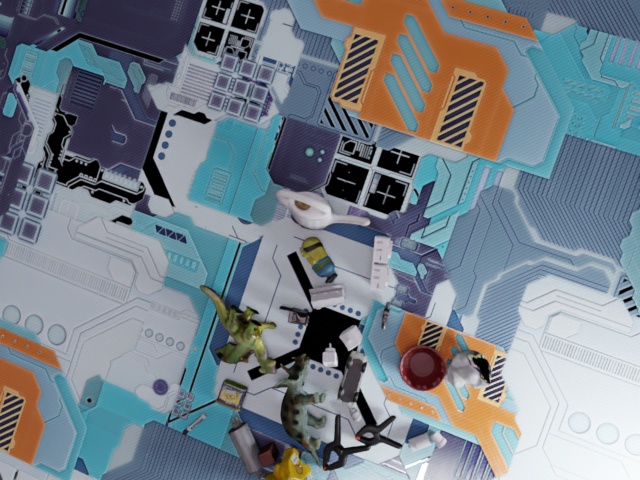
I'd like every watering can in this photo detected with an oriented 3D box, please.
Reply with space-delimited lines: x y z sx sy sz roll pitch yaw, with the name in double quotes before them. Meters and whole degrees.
"watering can" 0.006 -0.091 1.818 0.348 0.221 0.105 21 77 8

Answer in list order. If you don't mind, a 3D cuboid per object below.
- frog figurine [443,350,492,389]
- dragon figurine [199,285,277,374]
"frog figurine" 0.513 0.464 1.805 0.137 0.125 0.156 43 133 -2
"dragon figurine" -0.319 0.361 1.929 0.412 0.123 0.240 31 103 9
